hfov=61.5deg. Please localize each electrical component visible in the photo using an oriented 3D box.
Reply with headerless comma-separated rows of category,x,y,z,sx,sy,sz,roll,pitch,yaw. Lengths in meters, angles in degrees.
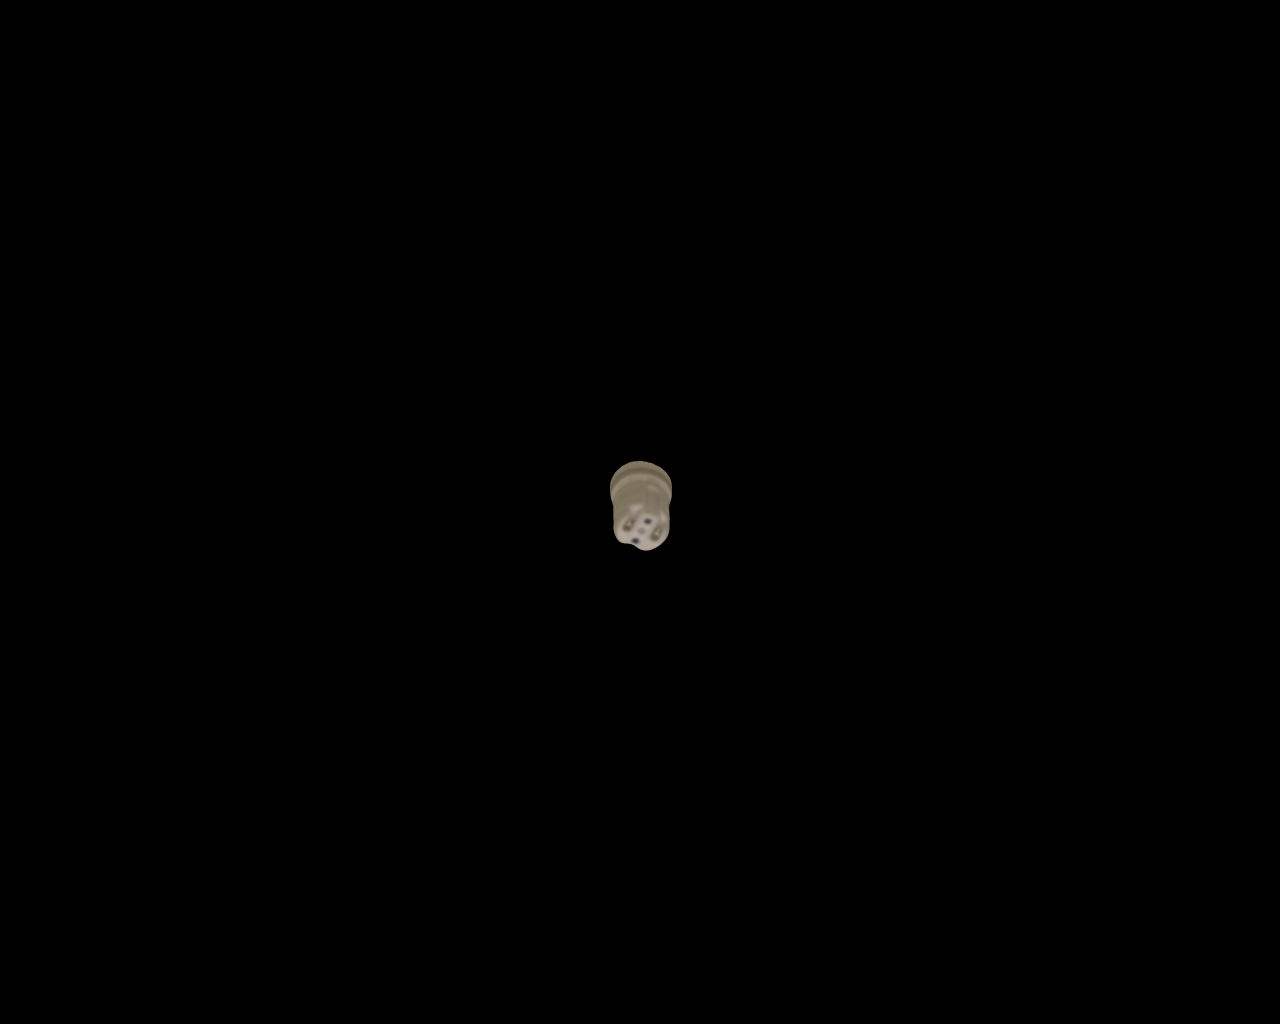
electrical component,0.001,-0.003,0.650,0.040,0.040,0.046,0,41,0
